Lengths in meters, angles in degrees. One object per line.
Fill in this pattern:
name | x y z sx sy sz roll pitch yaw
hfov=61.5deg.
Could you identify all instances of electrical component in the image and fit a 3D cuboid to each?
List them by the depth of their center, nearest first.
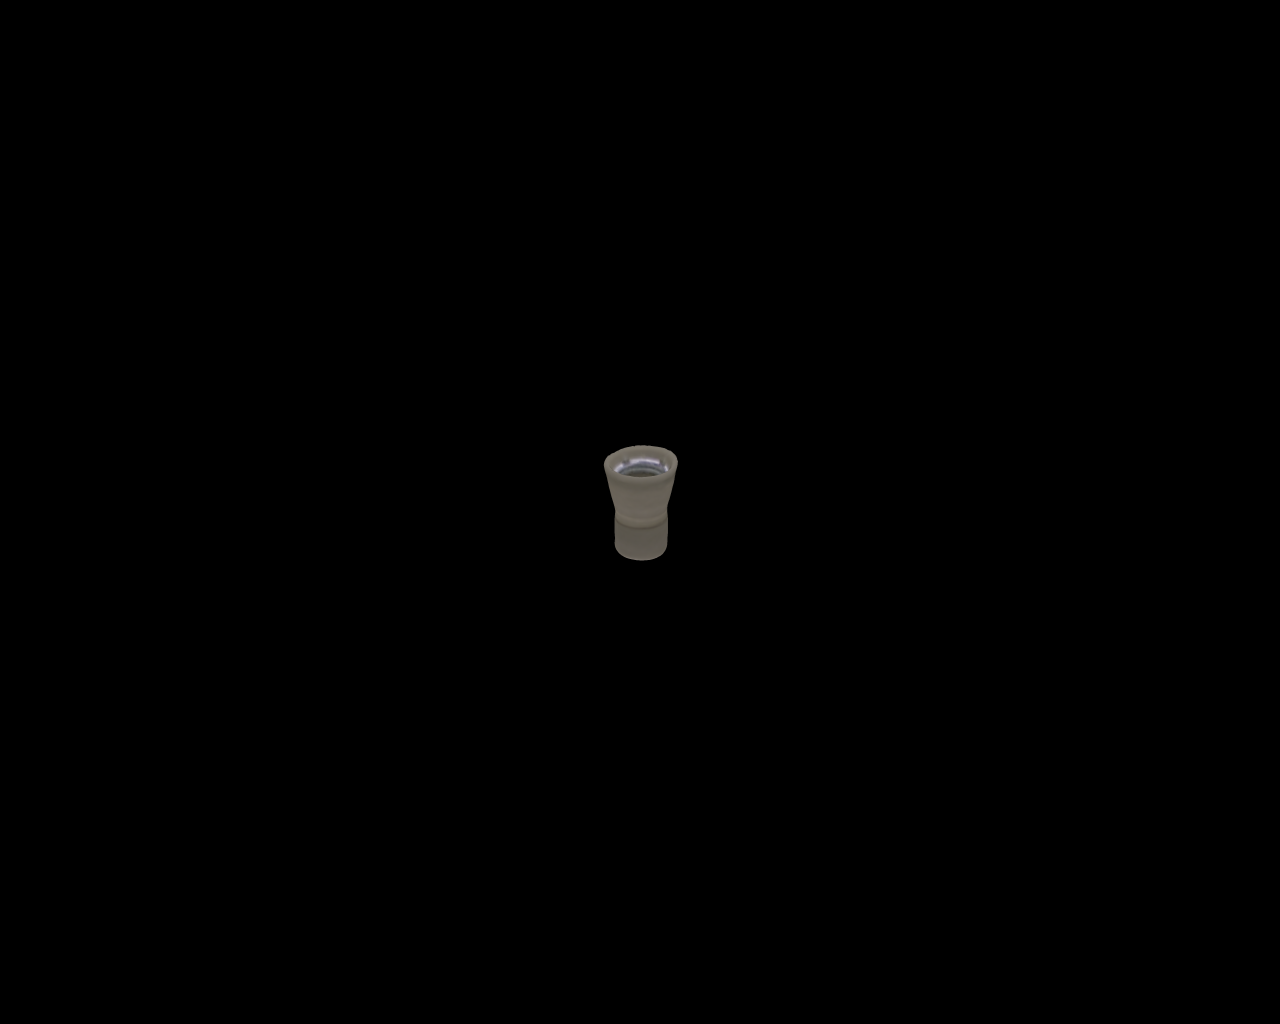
electrical component | 0.001 -0.003 0.650 0.044 0.065 0.044 0 30 0
